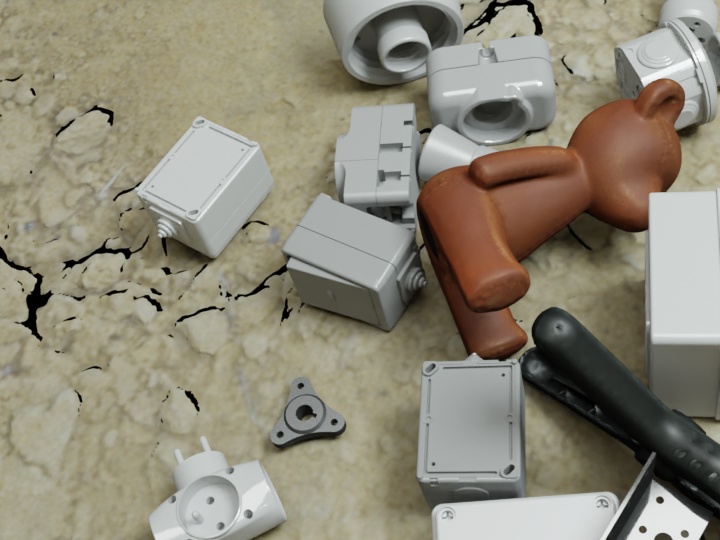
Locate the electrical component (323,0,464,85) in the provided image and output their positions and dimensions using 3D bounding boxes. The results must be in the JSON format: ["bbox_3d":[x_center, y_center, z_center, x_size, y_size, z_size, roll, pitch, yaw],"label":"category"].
[{"bbox_3d":[0.030,-0.190,0.844,0.108,0.108,0.060,-15,63,2],"label":"electrical component"}]

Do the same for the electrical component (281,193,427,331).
[{"bbox_3d":[0.000,0.000,0.754,0.096,0.061,0.061,23,65,23],"label":"electrical component"}]

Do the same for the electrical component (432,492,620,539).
[{"bbox_3d":[0.100,0.189,0.617,0.109,0.056,0.108,-6,57,8],"label":"electrical component"}]

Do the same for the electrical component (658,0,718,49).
[{"bbox_3d":[0.257,-0.204,0.840,0.045,0.045,0.055,6,60,15],"label":"electrical component"}]

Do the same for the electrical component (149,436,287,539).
[{"bbox_3d":[-0.097,0.144,0.693,0.077,0.044,0.079,-26,57,-5],"label":"electrical component"}]

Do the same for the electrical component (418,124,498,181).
[{"bbox_3d":[0.082,-0.078,0.800,0.065,0.044,0.044,22,65,17],"label":"electrical component"}]

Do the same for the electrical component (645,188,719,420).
[{"bbox_3d":[0.207,0.023,0.670,0.056,0.108,0.108,0,58,14],"label":"electrical component"}]

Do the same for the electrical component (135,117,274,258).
[{"bbox_3d":[-0.119,-0.055,0.813,0.062,0.061,0.096,26,67,25],"label":"electrical component"}]

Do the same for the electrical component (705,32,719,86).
[{"bbox_3d":[0.290,-0.161,0.811,0.046,0.040,0.040,-7,57,-1],"label":"electrical component"}]

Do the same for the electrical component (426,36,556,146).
[{"bbox_3d":[0.100,-0.135,0.824,0.095,0.053,0.059,-6,57,8],"label":"electrical component"}]

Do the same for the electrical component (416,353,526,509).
[{"bbox_3d":[0.072,0.099,0.676,0.062,0.061,0.096,-3,56,12],"label":"electrical component"}]

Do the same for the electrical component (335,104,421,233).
[{"bbox_3d":[0.014,-0.075,0.805,0.056,0.050,0.089,-2,57,10],"label":"electrical component"}]

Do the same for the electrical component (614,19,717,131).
[{"bbox_3d":[0.223,-0.138,0.786,0.051,0.080,0.080,-22,56,3],"label":"electrical component"}]
